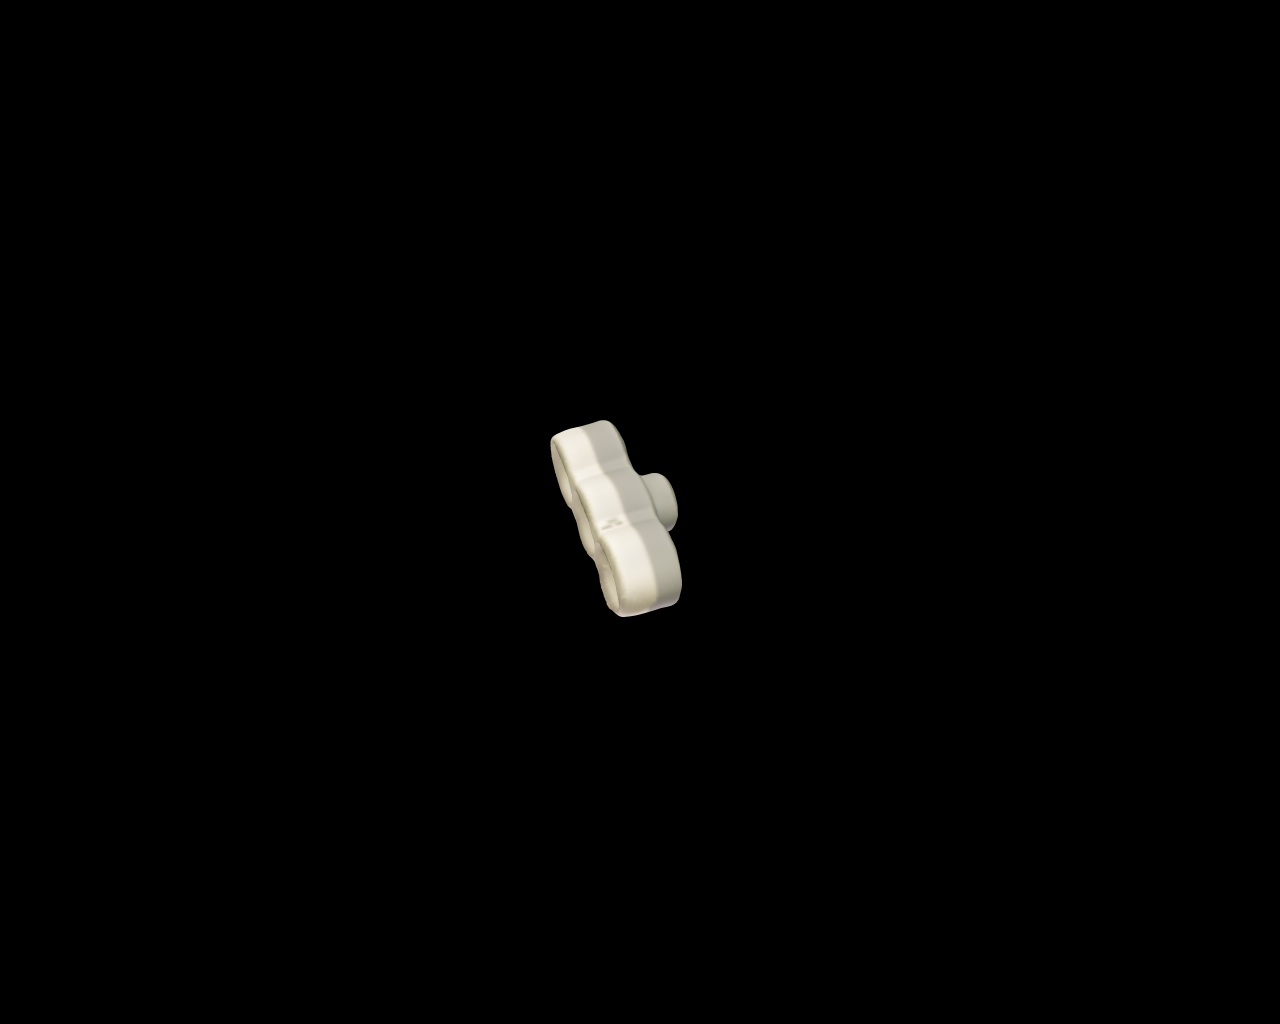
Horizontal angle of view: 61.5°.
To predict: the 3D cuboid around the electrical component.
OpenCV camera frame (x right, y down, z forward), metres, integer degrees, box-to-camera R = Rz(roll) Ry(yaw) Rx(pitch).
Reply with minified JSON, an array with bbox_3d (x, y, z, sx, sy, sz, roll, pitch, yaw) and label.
[{"bbox_3d":[0.001,-0.003,0.650,0.074,0.138,0.052,-16,-39,-13],"label":"electrical component"}]
